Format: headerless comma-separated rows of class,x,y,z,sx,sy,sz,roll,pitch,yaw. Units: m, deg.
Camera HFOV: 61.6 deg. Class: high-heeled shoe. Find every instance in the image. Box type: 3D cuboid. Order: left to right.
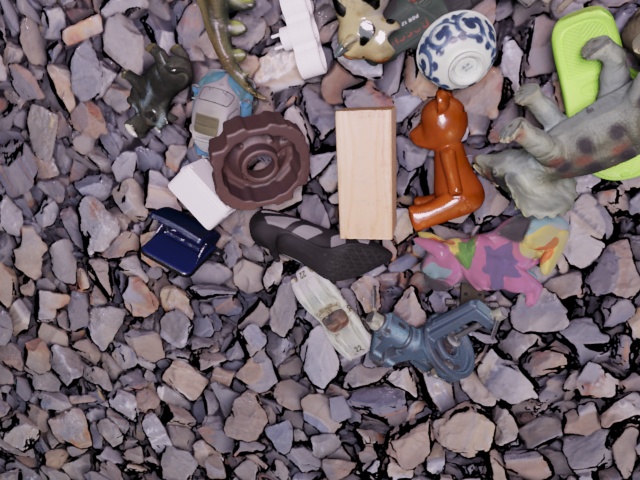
high-heeled shoe,-0.002,-0.003,0.973,0.249,0.145,0.086,3,125,-19

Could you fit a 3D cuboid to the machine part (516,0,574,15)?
machine part,0.246,-0.397,0.721,0.243,0.079,0.079,41,111,-1

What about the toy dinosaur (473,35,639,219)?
toy dinosaur,0.389,-0.160,0.734,0.405,0.131,0.192,-28,123,35

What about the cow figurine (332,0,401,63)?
cow figurine,0.051,-0.341,0.756,0.127,0.085,0.194,-27,107,16

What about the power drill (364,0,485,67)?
power drill,0.124,-0.393,0.806,0.232,0.086,0.207,-35,105,22

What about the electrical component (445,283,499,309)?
electrical component,0.270,0.098,0.953,0.094,0.021,0.063,1,107,13

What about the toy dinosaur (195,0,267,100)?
toy dinosaur,-0.174,-0.452,0.831,0.199,0.105,0.470,-2,109,11

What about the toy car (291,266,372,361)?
toy car,0.024,0.133,0.998,0.073,0.056,0.201,-34,98,20

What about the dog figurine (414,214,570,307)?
dog figurine,0.268,0.013,0.883,0.219,0.108,0.191,22,107,10

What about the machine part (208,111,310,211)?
machine part,-0.102,-0.131,0.897,0.179,0.056,0.179,-12,135,-12

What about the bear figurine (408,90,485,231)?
bear figurine,0.184,-0.129,0.850,0.132,0.120,0.195,-19,101,20

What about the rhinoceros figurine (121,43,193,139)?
rhinoceros figurine,-0.279,-0.250,0.921,0.190,0.073,0.112,-35,85,38

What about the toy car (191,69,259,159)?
toy car,-0.176,-0.206,0.910,0.109,0.103,0.161,19,108,6

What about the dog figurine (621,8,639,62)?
dog figurine,0.504,-0.233,0.725,0.190,0.172,0.121,42,100,-11

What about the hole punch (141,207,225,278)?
hole punch,-0.247,-0.011,0.975,0.142,0.116,0.092,25,123,5

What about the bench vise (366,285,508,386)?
bench vise,0.203,0.157,0.922,0.223,0.129,0.240,42,131,-11
